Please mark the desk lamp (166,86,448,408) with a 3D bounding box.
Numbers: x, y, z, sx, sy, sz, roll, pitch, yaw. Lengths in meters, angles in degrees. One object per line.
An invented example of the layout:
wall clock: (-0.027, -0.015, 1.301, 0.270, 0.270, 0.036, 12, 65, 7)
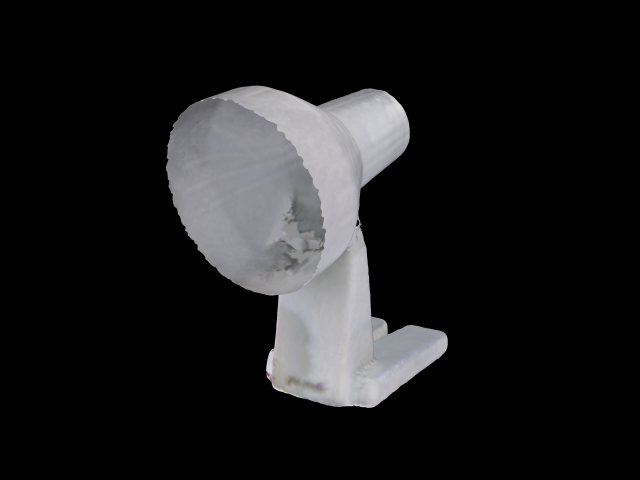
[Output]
desk lamp: (0.004, 0.001, 0.400, 0.117, 0.213, 0.204, 8, 14, 35)
